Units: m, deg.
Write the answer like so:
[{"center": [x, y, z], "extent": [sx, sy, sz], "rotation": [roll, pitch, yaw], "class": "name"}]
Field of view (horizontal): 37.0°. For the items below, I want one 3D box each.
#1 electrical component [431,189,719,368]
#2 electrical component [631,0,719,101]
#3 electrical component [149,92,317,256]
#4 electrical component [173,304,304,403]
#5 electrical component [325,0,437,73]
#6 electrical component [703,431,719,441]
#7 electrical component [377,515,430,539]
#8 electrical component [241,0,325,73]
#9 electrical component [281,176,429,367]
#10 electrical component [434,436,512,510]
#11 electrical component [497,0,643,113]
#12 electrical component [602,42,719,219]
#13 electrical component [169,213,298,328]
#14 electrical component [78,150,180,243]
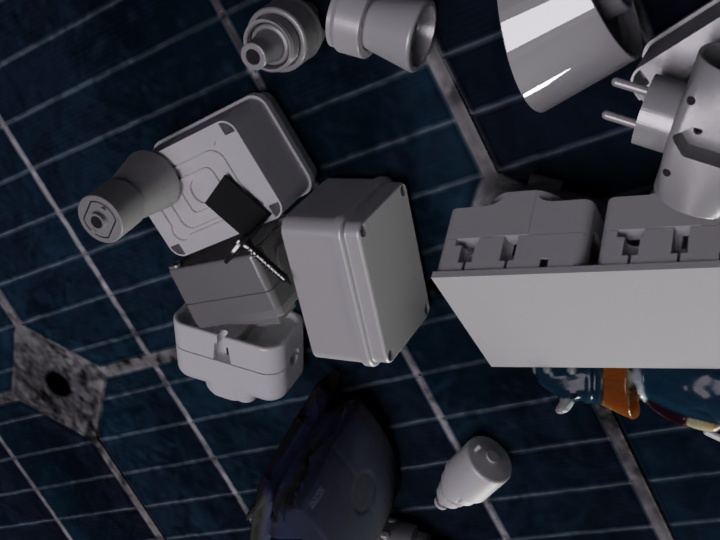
[{"center": [0.152, 0.006, 0.635], "extent": [0.186, 0.060, 0.105], "rotation": [-2, 145, 29], "class": "electrical component"}, {"center": [0.209, -0.108, 0.559], "extent": [0.113, 0.057, 0.078], "rotation": [-31, 102, 38], "class": "electrical component"}, {"center": [-0.096, -0.067, 0.750], "extent": [0.113, 0.057, 0.078], "rotation": [-19, 109, 36], "class": "electrical component"}, {"center": [-0.093, 0.061, 0.833], "extent": [0.095, 0.053, 0.059], "rotation": [14, 126, 20], "class": "electrical component"}, {"center": [0.013, -0.147, 0.647], "extent": [0.055, 0.045, 0.045], "rotation": [19, 127, 17], "class": "electrical component"}, {"center": [0.260, 0.113, 0.684], "extent": [0.079, 0.043, 0.077], "rotation": [25, 128, 12], "class": "electrical component"}, {"center": [0.042, 0.229, 0.877], "extent": [0.062, 0.048, 0.048], "rotation": [9, 124, 15], "class": "electrical component"}, {"center": [-0.052, -0.144, 0.673], "extent": [0.043, 0.062, 0.043], "rotation": [14, 125, 20], "class": "electrical component"}, {"center": [0.000, 0.000, 0.729], "extent": [0.057, 0.078, 0.113], "rotation": [4, 122, 30], "class": "electrical component"}, {"center": [0.081, 0.158, 0.811], "extent": [0.040, 0.040, 0.078], "rotation": [39, 130, 1], "class": "electrical component"}, {"center": [0.106, -0.141, 0.568], "extent": [0.064, 0.099, 0.099], "rotation": [-21, 108, 30], "class": "electrical component"}, {"center": [0.162, -0.075, 0.539], "extent": [0.079, 0.043, 0.077], "rotation": [21, 127, 16], "class": "electrical component"}, {"center": [-0.088, 0.005, 0.789], "extent": [0.096, 0.061, 0.061], "rotation": [-9, 115, 32], "class": "electrical component"}, {"center": [-0.155, -0.047, 0.712], "extent": [0.044, 0.065, 0.044], "rotation": [14, 125, 20], "class": "electrical component"}]
